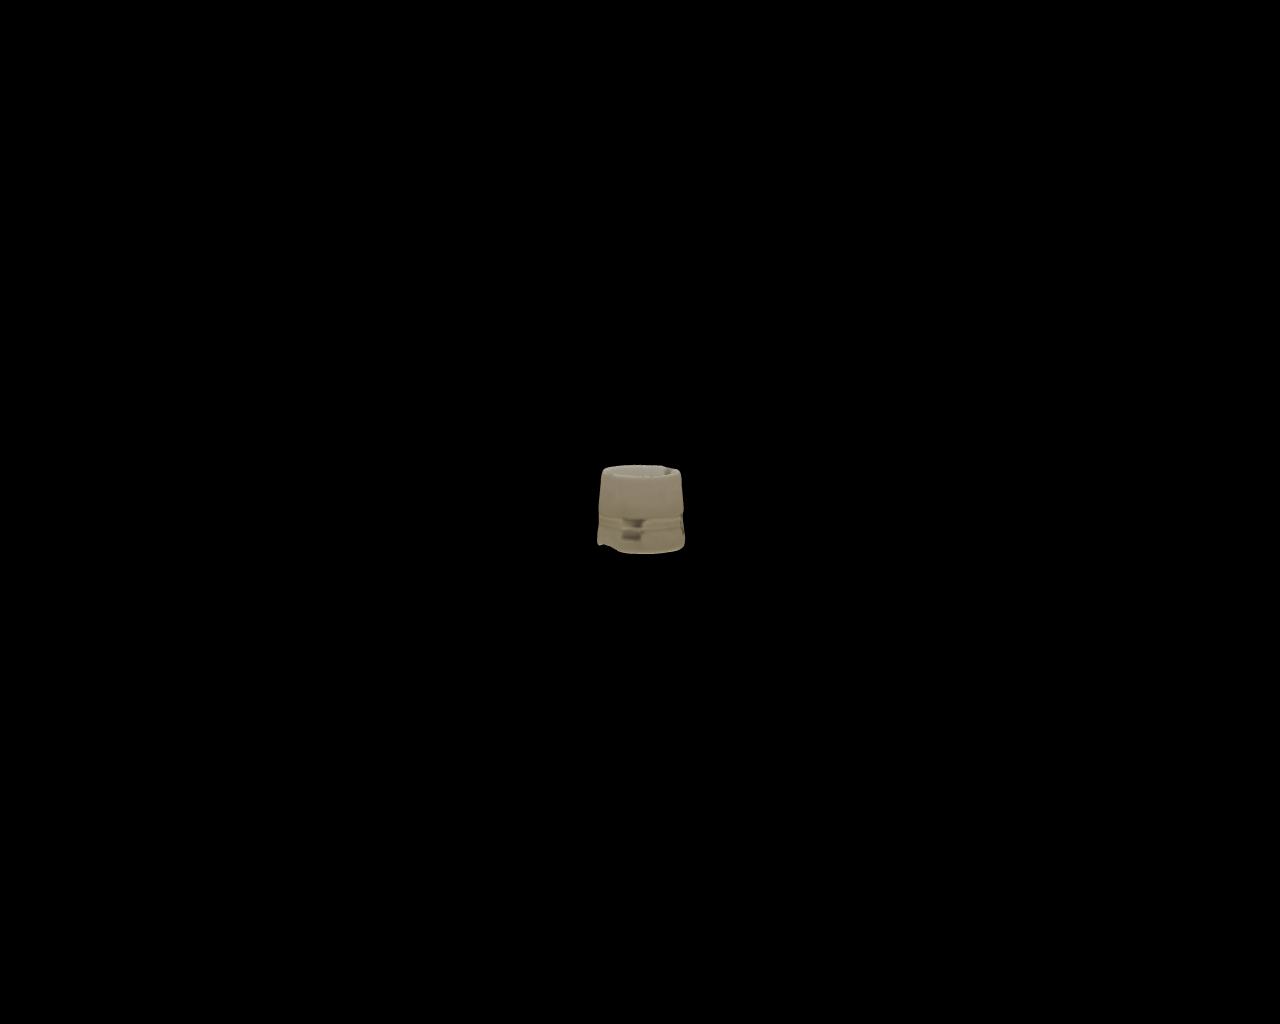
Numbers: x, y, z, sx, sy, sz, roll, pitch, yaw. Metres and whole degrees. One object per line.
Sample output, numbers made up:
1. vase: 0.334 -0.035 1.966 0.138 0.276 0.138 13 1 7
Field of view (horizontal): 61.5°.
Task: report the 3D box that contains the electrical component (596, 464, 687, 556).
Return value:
1. electrical component: 0.001 -0.003 0.650 0.055 0.047 0.055 0 11 0
